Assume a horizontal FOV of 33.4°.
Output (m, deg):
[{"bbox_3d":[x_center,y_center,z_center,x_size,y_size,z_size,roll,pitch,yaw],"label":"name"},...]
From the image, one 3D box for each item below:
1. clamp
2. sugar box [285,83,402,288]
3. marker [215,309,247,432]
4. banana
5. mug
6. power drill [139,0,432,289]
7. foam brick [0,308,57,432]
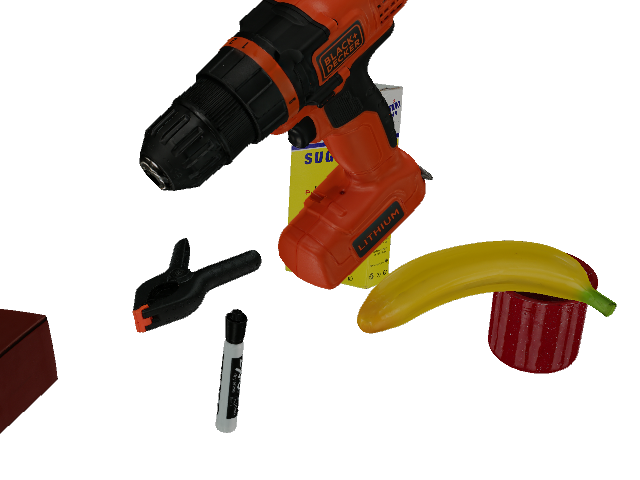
[{"bbox_3d":[-0.147,0.049,1.223,0.120,0.039,0.171,-1,32,26],"label":"clamp"},{"bbox_3d":[0.019,-0.053,0.949,0.093,0.176,0.048,11,18,33],"label":"sugar box"},{"bbox_3d":[-0.078,0.114,0.932,0.020,0.121,0.020,6,27,-3],"label":"marker"},{"bbox_3d":[0.113,0.030,0.762,0.197,0.037,0.070,-4,34,-16],"label":"banana"},{"bbox_3d":[0.192,0.058,0.958,0.093,0.081,0.117,0,31,-3],"label":"mug"},{"bbox_3d":[-0.008,-0.053,0.615,0.057,0.184,0.187,36,-20,32],"label":"power drill"},{"bbox_3d":[-0.221,0.087,0.708,0.053,0.051,0.078,7,29,23],"label":"foam brick"}]
